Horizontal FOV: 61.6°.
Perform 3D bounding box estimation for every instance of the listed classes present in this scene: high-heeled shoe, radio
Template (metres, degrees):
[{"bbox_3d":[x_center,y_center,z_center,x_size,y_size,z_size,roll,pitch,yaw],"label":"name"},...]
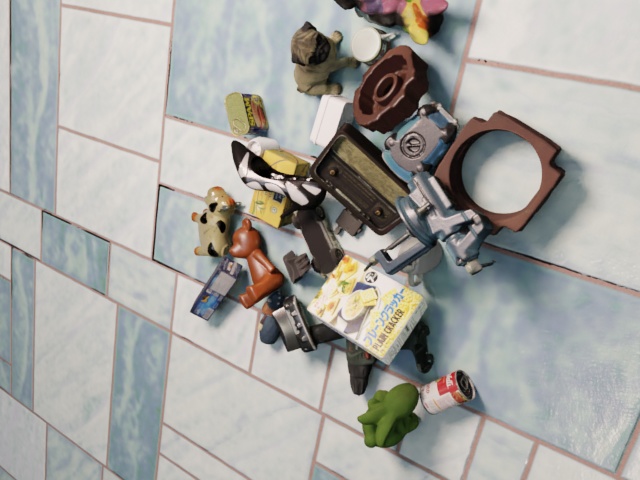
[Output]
[{"bbox_3d":[-0.095,-0.161,1.218,0.145,0.086,0.248,-39,86,26],"label":"high-heeled shoe"},{"bbox_3d":[0.096,-0.125,1.148,0.229,0.073,0.131,42,121,-6],"label":"radio"}]

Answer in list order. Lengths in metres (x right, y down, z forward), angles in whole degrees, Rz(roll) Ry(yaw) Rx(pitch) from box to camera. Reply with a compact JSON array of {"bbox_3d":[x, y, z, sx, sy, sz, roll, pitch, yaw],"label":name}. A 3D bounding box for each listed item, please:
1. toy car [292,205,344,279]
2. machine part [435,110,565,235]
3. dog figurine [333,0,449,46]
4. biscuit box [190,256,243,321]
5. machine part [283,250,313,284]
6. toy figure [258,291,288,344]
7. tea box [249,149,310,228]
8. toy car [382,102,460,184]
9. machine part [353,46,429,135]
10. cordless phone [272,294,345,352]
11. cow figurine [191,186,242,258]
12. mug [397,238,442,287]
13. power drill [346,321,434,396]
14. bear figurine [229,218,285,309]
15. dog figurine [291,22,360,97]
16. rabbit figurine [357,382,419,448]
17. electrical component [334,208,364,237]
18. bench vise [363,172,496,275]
[{"bbox_3d":[-0.003,-0.004,1.288,0.073,0.056,0.201,-25,88,27],"label":"toy car"},{"bbox_3d":[0.344,-0.128,1.031,0.202,0.087,0.201,38,118,18],"label":"machine part"},{"bbox_3d":[0.138,-0.461,1.037,0.219,0.191,0.108,44,114,34],"label":"dog figurine"},{"bbox_3d":[-0.284,0.135,1.464,0.059,0.063,0.202,30,126,-14],"label":"biscuit box"},{"bbox_3d":[-0.059,0.065,1.315,0.139,0.039,0.084,162,96,-70],"label":"machine part"},{"bbox_3d":[-0.125,0.197,1.400,0.058,0.064,0.154,24,113,31],"label":"toy figure"},{"bbox_3d":[-0.101,-0.127,1.313,0.098,0.068,0.169,27,112,24],"label":"tea box"},{"bbox_3d":[0.210,-0.198,1.086,0.109,0.103,0.161,45,116,12],"label":"toy car"},{"bbox_3d":[0.142,-0.299,1.085,0.179,0.056,0.179,-32,44,37],"label":"machine part"},{"bbox_3d":[-0.016,0.193,1.300,0.184,0.089,0.146,-24,88,44],"label":"cordless phone"},{"bbox_3d":[-0.273,-0.046,1.426,0.127,0.085,0.194,10,109,28],"label":"cow figurine"},{"bbox_3d":[0.201,0.047,1.143,0.081,0.107,0.109,19,108,28],"label":"mug"},{"bbox_3d":[0.154,0.259,1.242,0.207,0.086,0.231,-2,97,39],"label":"power drill"},{"bbox_3d":[-0.180,0.056,1.367,0.196,0.132,0.120,55,150,2],"label":"bear figurine"},{"bbox_3d":[-0.028,-0.374,1.143,0.121,0.190,0.172,47,122,15],"label":"dog figurine"},{"bbox_3d":[0.153,0.383,1.205,0.121,0.159,0.170,44,135,25],"label":"rabbit figurine"},{"bbox_3d":[0.072,-0.040,1.253,0.063,0.021,0.094,44,118,16],"label":"electrical component"},{"bbox_3d":[0.199,-0.001,1.032,0.240,0.129,0.223,-38,80,26],"label":"bench vise"}]
